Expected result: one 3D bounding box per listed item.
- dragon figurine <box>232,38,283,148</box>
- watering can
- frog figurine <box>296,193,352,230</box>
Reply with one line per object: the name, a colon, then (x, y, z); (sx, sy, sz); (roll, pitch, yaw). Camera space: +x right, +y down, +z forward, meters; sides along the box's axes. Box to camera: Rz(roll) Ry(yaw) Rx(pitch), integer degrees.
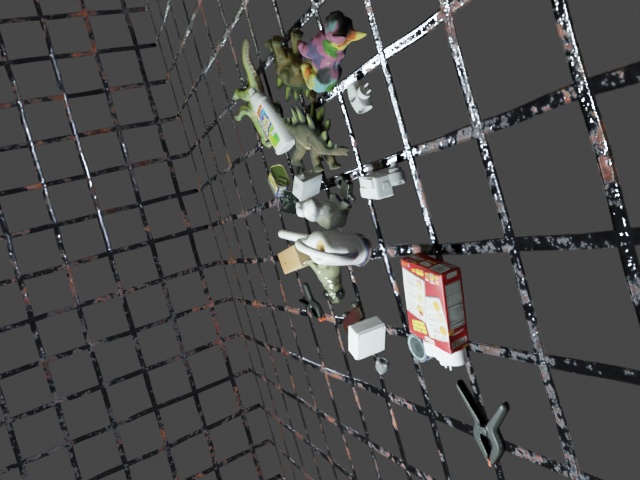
dragon figurine: (-0.216, -0.529, 1.953); (0.245, 0.124, 0.400); (35, 140, 29)
watering can: (0.019, 0.014, 1.612); (0.350, 0.224, 0.103); (27, 111, 60)
frog figurine: (0.005, -0.083, 1.644); (0.140, 0.160, 0.119); (52, 150, 37)
